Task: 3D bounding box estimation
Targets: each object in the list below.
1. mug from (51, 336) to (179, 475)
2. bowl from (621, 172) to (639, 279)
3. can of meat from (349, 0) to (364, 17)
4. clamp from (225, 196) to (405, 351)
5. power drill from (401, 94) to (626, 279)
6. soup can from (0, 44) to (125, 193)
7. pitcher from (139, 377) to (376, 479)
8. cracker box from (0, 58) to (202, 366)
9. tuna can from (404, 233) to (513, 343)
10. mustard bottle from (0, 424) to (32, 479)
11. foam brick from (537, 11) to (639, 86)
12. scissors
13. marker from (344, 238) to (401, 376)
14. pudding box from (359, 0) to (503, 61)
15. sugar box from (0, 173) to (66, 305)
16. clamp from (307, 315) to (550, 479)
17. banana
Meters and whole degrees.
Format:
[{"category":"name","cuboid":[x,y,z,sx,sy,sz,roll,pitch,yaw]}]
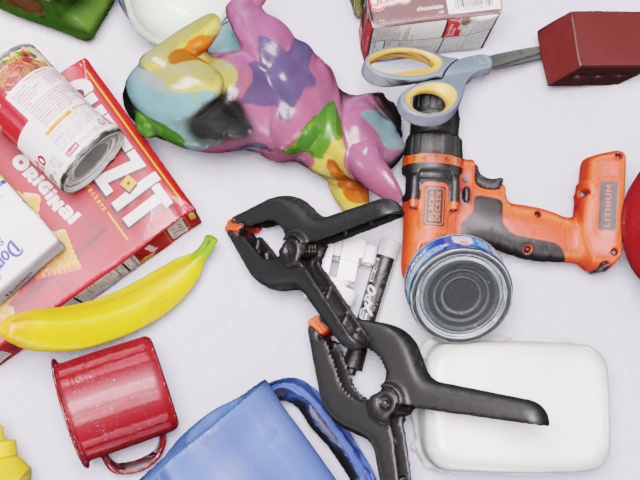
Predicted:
[{"category":"mug","cuboid":[-0.161,0.138,0.869,0.081,0.093,0.117,-18,109,-9]},{"category":"bowl","cuboid":[0.298,-0.011,0.891,0.161,0.055,0.162,2,87,-46]},{"category":"can of meat","cuboid":[0.066,-0.234,0.915,0.084,0.102,0.057,-10,80,-1]},{"category":"clamp","cuboid":[-0.006,0.001,0.864,0.172,0.039,0.120,30,98,35]},{"category":"power drill","cuboid":[0.163,-0.046,0.916,0.187,0.057,0.184,4,84,1]},{"category":"soup can","cuboid":[-0.211,-0.094,0.833,0.102,0.068,0.068,43,83,6]},{"category":"pitcher","cuboid":[-0.017,0.235,0.843,0.149,0.145,0.243,-39,89,6]},{"category":"cracker box","cuboid":[-0.233,-0.023,0.890,0.213,0.072,0.164,-36,84,-6]},{"category":"tuna can","cuboid":[0.112,0.040,0.866,0.086,0.034,0.086,-1,109,-2]},{"category":"mustard bottle","cuboid":[-0.251,0.236,0.842,0.058,0.096,0.191,-10,83,-2]},{"category":"foam brick","cuboid":[0.238,-0.166,0.925,0.078,0.053,0.051,-4,83,-21]},{"category":"scissors","cuboid":[0.135,-0.135,0.906,0.201,0.016,0.096,-2,52,-16]},{"category":"marker","cuboid":[0.044,0.057,0.915,0.020,0.020,0.121,18,82,0]},{"category":"pudding box","cuboid":[0.092,-0.189,0.914,0.113,0.090,0.039,-6,81,-3]},{"category":"sugar box","cuboid":[-0.291,-0.031,0.831,0.093,0.048,0.176,-41,87,-8]},{"category":"clamp","cuboid":[0.057,0.142,0.853,0.210,0.036,0.164,38,99,30]},{"category":"banana","cuboid":[-0.170,0.052,0.866,0.197,0.070,0.037,-26,46,-35]}]
